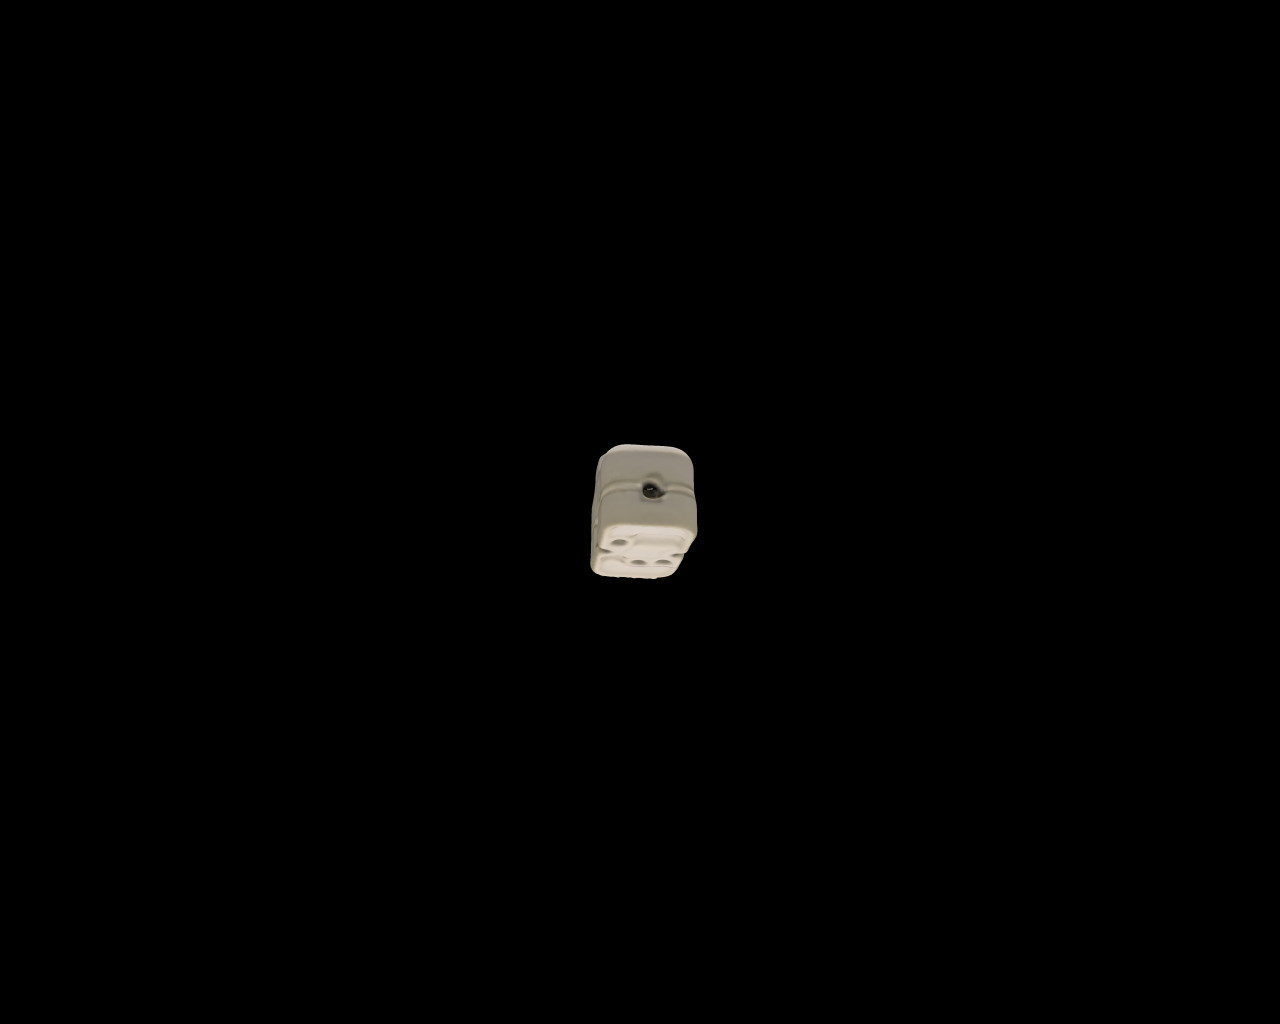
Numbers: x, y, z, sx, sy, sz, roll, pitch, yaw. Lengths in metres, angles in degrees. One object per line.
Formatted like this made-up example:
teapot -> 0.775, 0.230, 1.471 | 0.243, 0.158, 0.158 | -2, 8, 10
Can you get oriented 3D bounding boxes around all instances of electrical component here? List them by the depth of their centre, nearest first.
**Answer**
electrical component -> 0.001, -0.003, 0.650 | 0.054, 0.059, 0.095 | 3, -22, -7
